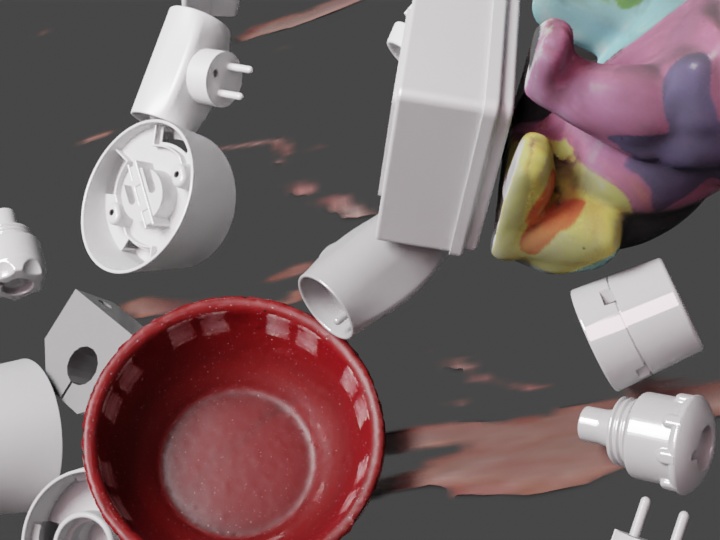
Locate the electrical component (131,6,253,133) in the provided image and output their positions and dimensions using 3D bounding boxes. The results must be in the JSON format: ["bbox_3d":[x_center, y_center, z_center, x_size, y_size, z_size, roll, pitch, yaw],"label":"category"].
[{"bbox_3d":[-0.106,-0.129,0.714,0.079,0.043,0.077,15,82,31],"label":"electrical component"}]

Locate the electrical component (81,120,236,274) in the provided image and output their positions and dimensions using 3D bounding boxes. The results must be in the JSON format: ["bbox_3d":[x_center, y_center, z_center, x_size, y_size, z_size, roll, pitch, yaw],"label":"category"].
[{"bbox_3d":[-0.130,-0.046,0.686,0.099,0.064,0.099,-2,86,31],"label":"electrical component"}]

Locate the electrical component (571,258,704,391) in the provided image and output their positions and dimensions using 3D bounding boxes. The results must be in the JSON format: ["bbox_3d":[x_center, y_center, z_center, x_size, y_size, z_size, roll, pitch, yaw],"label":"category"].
[{"bbox_3d":[0.138,0.026,0.533,0.047,0.055,0.055,-25,64,15],"label":"electrical component"}]

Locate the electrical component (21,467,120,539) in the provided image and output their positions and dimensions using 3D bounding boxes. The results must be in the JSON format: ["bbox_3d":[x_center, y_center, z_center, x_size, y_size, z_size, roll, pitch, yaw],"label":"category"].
[{"bbox_3d":[-0.153,0.163,0.652,0.099,0.064,0.099,-2,83,16],"label":"electrical component"}]

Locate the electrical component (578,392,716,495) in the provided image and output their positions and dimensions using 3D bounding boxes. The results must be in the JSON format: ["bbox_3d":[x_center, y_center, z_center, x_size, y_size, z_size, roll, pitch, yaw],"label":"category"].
[{"bbox_3d":[0.138,0.080,0.522,0.062,0.048,0.048,7,78,37],"label":"electrical component"}]

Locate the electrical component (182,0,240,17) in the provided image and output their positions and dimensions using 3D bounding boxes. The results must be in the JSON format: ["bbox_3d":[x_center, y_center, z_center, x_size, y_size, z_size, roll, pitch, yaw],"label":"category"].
[{"bbox_3d":[-0.079,-0.210,0.713,0.076,0.083,0.047,-1,70,-12],"label":"electrical component"}]

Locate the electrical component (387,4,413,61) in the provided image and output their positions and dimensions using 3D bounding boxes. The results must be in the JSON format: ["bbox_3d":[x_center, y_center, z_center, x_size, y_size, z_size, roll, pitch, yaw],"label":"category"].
[{"bbox_3d":[0.049,-0.141,0.636,0.055,0.048,0.066,-49,59,-2],"label":"electrical component"}]

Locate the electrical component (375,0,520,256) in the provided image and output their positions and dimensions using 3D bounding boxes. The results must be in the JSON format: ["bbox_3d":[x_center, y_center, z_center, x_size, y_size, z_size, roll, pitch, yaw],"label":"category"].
[{"bbox_3d":[0.045,-0.083,0.562,0.056,0.108,0.108,9,50,1],"label":"electrical component"}]

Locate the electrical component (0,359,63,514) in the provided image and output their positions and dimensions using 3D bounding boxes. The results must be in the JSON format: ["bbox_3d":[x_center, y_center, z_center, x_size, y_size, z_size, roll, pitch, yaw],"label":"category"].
[{"bbox_3d":[-0.233,0.109,0.690,0.099,0.064,0.099,20,113,61],"label":"electrical component"}]

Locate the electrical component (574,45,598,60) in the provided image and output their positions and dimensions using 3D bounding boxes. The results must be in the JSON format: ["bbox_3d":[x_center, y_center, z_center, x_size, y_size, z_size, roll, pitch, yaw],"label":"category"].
[{"bbox_3d":[0.173,-0.151,0.568,0.138,0.052,0.073,-28,64,18],"label":"electrical component"}]

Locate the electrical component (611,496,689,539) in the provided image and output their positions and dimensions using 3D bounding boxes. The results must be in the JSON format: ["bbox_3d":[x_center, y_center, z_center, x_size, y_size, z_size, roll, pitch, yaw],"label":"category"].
[{"bbox_3d":[0.131,0.145,0.503,0.083,0.047,0.075,17,83,31],"label":"electrical component"}]

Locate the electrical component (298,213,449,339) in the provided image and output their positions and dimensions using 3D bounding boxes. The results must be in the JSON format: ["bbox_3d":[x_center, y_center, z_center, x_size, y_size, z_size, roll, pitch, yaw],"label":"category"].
[{"bbox_3d":[0.000,0.000,0.611,0.077,0.043,0.079,-39,13,-25],"label":"electrical component"}]

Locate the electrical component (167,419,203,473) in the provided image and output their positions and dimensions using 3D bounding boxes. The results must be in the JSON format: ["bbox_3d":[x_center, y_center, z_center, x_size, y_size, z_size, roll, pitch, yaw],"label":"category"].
[{"bbox_3d":[-0.098,0.124,0.635,0.040,0.040,0.078,-30,63,17],"label":"electrical component"}]

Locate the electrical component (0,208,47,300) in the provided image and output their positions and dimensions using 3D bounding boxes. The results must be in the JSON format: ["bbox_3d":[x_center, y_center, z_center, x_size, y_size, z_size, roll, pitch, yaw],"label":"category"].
[{"bbox_3d":[-0.245,-0.014,0.753,0.043,0.043,0.062,-30,62,17],"label":"electrical component"}]
